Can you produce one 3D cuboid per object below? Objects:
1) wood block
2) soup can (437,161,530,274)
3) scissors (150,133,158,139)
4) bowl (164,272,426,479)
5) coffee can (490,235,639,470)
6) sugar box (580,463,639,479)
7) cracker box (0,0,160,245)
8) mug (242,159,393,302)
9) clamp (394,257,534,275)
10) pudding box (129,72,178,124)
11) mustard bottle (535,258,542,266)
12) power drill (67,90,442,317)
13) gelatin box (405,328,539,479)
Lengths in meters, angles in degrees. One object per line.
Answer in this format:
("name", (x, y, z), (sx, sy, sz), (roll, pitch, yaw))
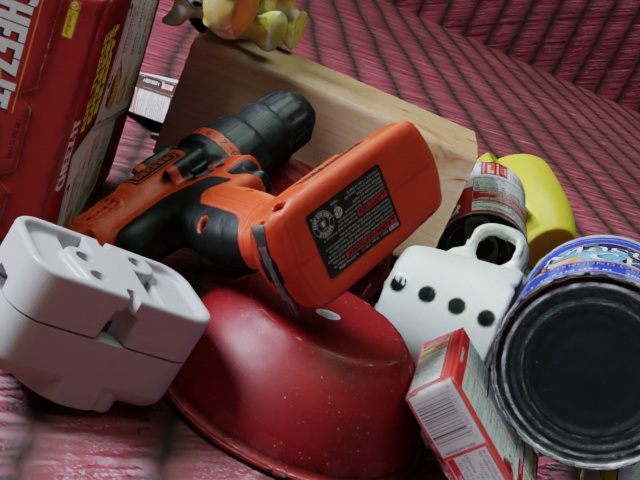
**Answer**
("wood block", (0.000, -0.071, 0.761), (0.206, 0.091, 0.090), (23, 19, -1))
("soup can", (0.124, -0.011, 0.810), (0.068, 0.069, 0.102), (24, 28, -2))
("scissors", (-0.034, -0.066, 0.901), (0.201, 0.016, 0.096), (11, 0, -36))
("bowl", (-0.006, 0.062, 0.567), (0.162, 0.055, 0.162), (22, 18, -8))
("coffee can", (0.156, 0.057, 0.597), (0.103, 0.103, 0.140), (29, 15, 11))
("sugar box", (0.174, 0.163, 0.537), (0.093, 0.048, 0.176), (27, 22, 11))
("cracker box", (-0.153, -0.087, 0.614), (0.072, 0.164, 0.213), (19, 19, -6))
("mug", (-0.005, 0.001, 0.687), (0.117, 0.093, 0.082), (17, 15, -38))
("clamp", (0.080, -0.011, 0.899), (0.209, 0.036, 0.165), (14, 19, -21))
("pudding box", (-0.101, -0.111, 0.914), (0.113, 0.039, 0.090), (11, 7, -40))
("mustard bottle", (0.256, 0.070, 0.866), (0.192, 0.058, 0.096), (36, 21, 29))
("power drill", (-0.027, -0.028, 0.579), (0.184, 0.057, 0.188), (-41, 28, -29))
("gelatin box", (0.080, 0.099, 0.551), (0.089, 0.030, 0.073), (60, 18, -8))
